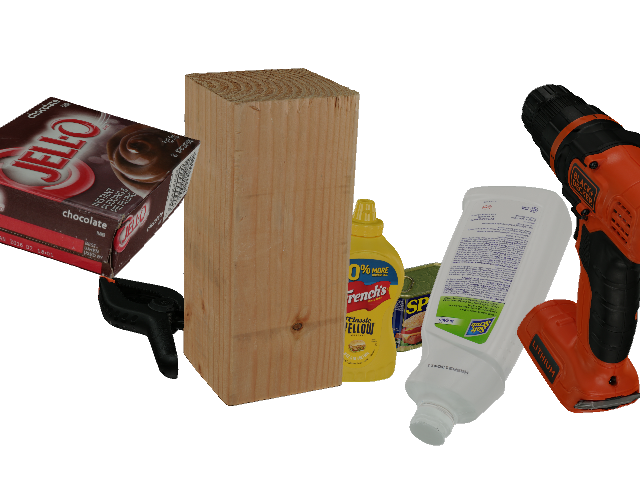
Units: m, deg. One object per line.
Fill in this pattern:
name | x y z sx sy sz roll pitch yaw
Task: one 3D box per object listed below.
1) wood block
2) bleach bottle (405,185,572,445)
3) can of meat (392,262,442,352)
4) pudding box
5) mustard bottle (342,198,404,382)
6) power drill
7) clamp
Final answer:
wood block | -0.037 -0.005 0.723 0.090 0.206 0.090 -7 22 -25
bleach bottle | 0.128 0.061 0.893 0.103 0.068 0.250 2 46 35
can of meat | 0.121 0.083 1.318 0.101 0.084 0.057 -11 31 -26
pudding box | -0.122 -0.030 0.536 0.090 0.039 0.113 18 25 6
mustard bottle | 0.038 0.051 1.117 0.096 0.192 0.058 3 15 -10
power drill | 0.176 0.006 0.718 0.057 0.188 0.184 -8 35 -11
clamp | -0.168 0.084 1.120 0.210 0.036 0.164 19 20 28
